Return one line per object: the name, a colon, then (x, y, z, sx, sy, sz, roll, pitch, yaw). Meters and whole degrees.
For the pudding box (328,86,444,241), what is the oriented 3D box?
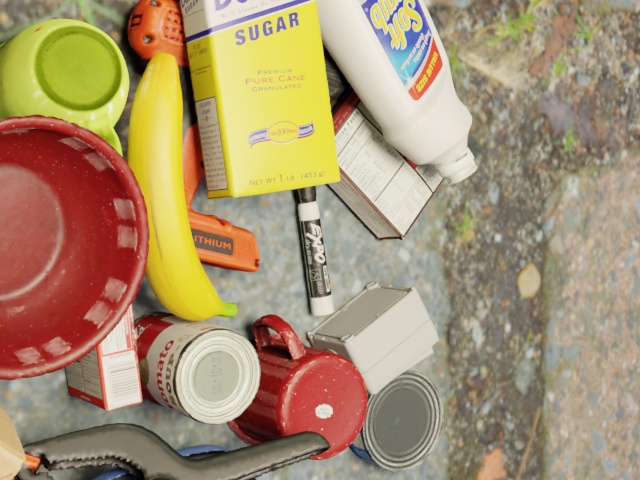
pudding box: (0.049, -0.068, 0.887, 0.113, 0.039, 0.090, 46, 68, -24)

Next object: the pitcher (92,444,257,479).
pitcher: (-0.137, 0.249, 0.735, 0.242, 0.149, 0.145, -6, 139, -29)

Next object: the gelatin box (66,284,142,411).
gelatin box: (-0.154, 0.068, 0.742, 0.030, 0.073, 0.089, -9, 97, -33)

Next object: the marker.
marker: (-0.006, 0.001, 0.866, 0.020, 0.020, 0.121, -13, 99, -32)

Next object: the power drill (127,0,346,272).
power drill: (-0.069, -0.073, 0.802, 0.184, 0.057, 0.187, 12, 84, -33)

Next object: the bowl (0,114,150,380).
bowl: (-0.188, 0.001, 0.656, 0.161, 0.055, 0.162, -11, 109, -36)

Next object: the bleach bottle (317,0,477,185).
bleach bottle: (0.053, -0.160, 0.836, 0.102, 0.068, 0.251, -41, 103, -38)

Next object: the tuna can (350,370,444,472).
tuna can: (0.062, 0.151, 0.908, 0.085, 0.034, 0.086, -2, 93, -33)

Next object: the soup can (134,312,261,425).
soup can: (-0.095, 0.090, 0.764, 0.068, 0.102, 0.068, -2, 94, -33)

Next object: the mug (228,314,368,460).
mug: (-0.020, 0.112, 0.825, 0.093, 0.082, 0.117, -23, 105, -30)

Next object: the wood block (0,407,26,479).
wood block: (-0.290, 0.096, 0.638, 0.206, 0.090, 0.091, 43, 83, -27)

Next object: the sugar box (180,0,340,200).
sugar box: (-0.043, -0.122, 0.755, 0.093, 0.048, 0.176, -11, 98, -33)

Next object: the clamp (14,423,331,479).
clamp: (-0.102, 0.186, 0.696, 0.210, 0.036, 0.164, 14, 61, -10)

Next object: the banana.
banana: (-0.101, -0.023, 0.716, 0.069, 0.037, 0.198, -54, 138, -61)
